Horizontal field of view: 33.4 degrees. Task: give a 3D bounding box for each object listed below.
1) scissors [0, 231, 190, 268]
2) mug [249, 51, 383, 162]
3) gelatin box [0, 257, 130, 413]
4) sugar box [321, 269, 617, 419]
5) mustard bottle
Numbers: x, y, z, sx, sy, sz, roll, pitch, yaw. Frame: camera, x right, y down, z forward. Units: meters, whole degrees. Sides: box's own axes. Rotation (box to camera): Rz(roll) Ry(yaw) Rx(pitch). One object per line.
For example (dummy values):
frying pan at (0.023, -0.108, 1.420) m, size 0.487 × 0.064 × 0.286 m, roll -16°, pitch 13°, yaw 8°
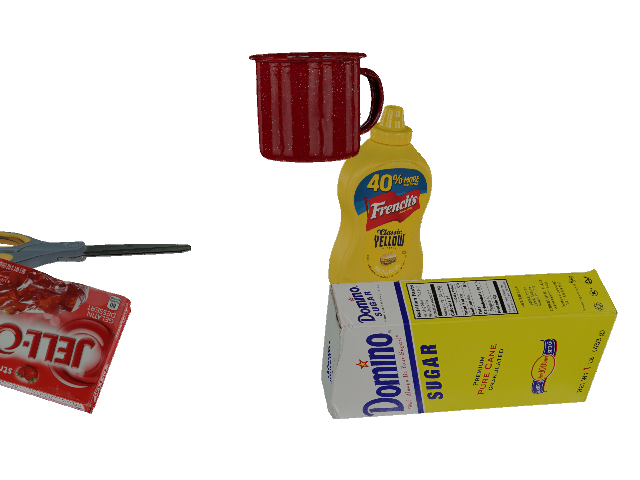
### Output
scissors at (-0.216, 0.016, 0.871) m, size 0.202 × 0.016 × 0.096 m, roll 4°, pitch 24°, yaw 9°
mug at (0.001, -0.109, 0.858) m, size 0.117 × 0.081 × 0.093 m, roll -10°, pitch 15°, yaw -33°
gelatin box at (-0.173, 0.059, 0.669) m, size 0.089 × 0.073 × 0.030 m, roll 18°, pitch -20°, yaw -2°
sugar box at (0.092, 0.068, 0.687) m, size 0.176 × 0.093 × 0.048 m, roll -5°, pitch 44°, yaw -9°
mustard bottle at (0.063, -0.040, 1.070) m, size 0.096 × 0.192 × 0.058 m, roll -2°, pitch 21°, yaw -19°
